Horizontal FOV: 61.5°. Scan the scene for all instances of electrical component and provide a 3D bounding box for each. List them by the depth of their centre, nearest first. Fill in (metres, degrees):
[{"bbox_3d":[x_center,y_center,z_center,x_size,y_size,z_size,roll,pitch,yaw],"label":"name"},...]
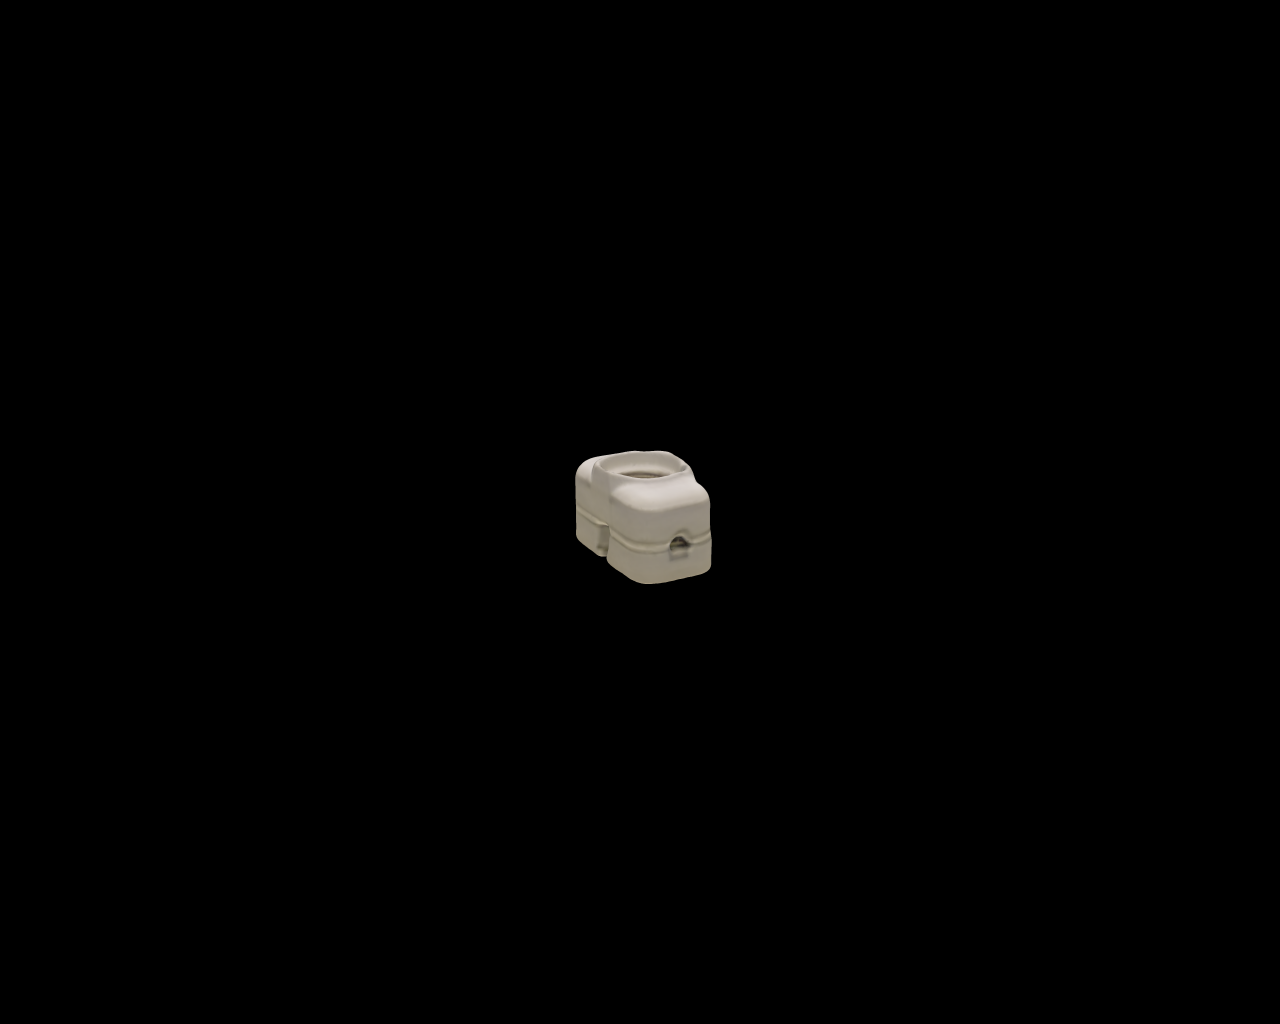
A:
[{"bbox_3d":[0.001,-0.003,0.650,0.054,0.059,0.095,-10,23,-26],"label":"electrical component"}]
